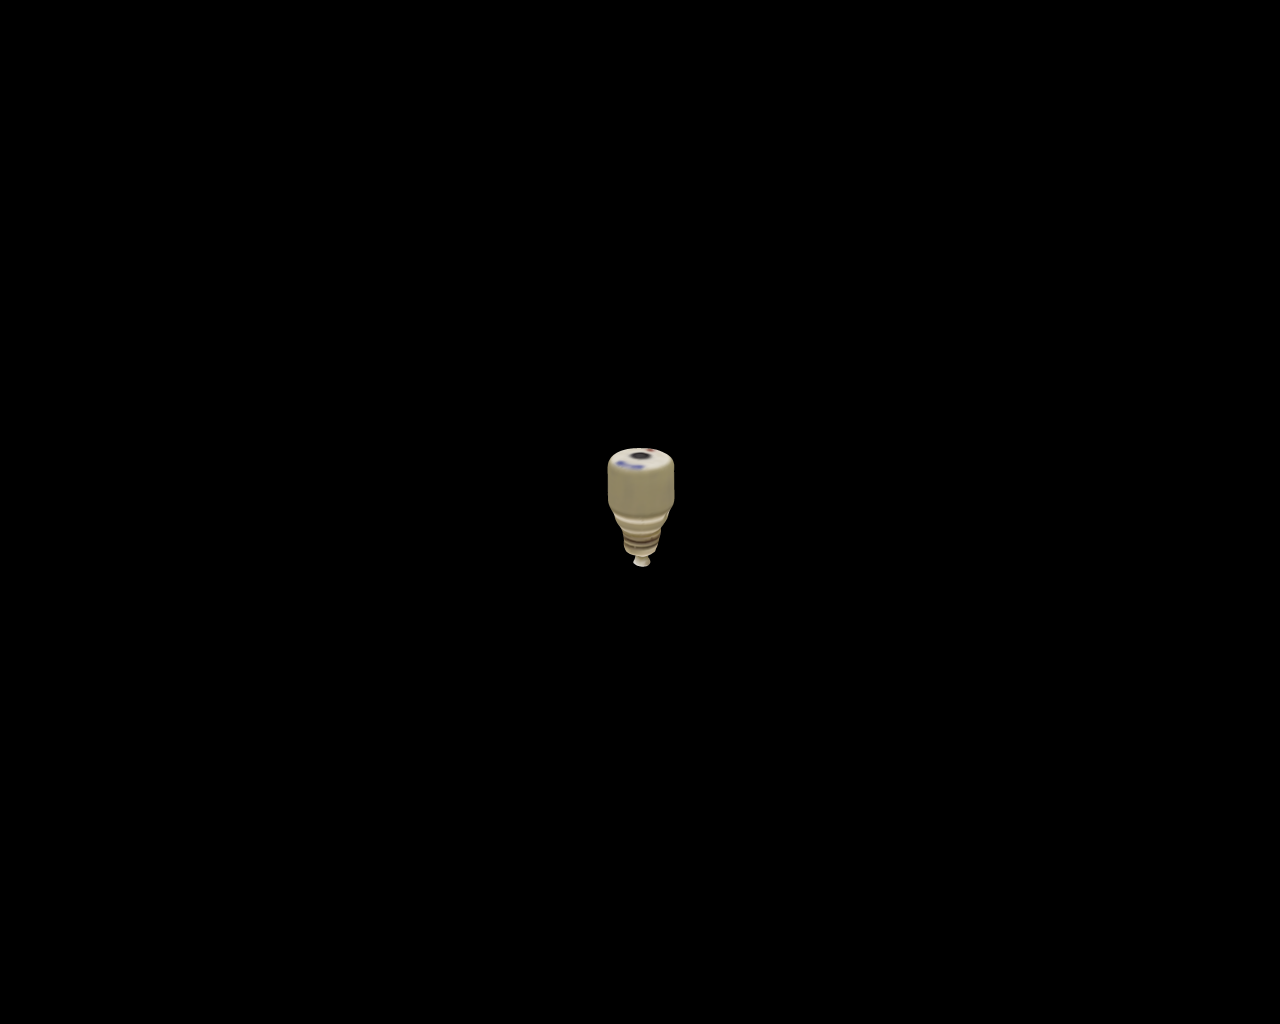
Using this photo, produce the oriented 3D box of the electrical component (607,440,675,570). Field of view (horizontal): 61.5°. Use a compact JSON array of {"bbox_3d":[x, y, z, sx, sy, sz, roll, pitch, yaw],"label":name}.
[{"bbox_3d":[0.001,-0.003,0.650,0.040,0.078,0.040,0,24,0],"label":"electrical component"}]
